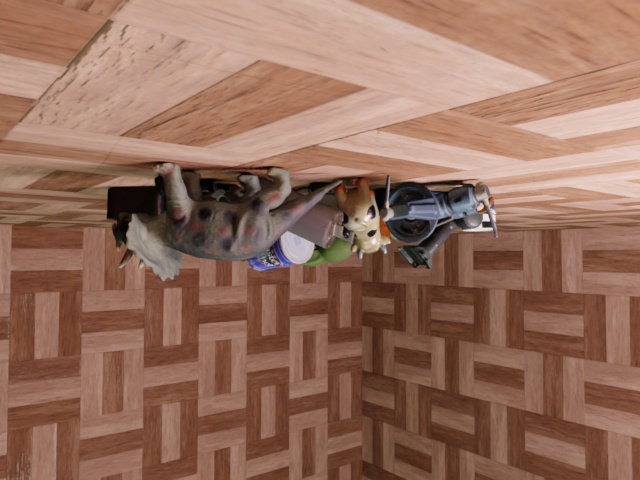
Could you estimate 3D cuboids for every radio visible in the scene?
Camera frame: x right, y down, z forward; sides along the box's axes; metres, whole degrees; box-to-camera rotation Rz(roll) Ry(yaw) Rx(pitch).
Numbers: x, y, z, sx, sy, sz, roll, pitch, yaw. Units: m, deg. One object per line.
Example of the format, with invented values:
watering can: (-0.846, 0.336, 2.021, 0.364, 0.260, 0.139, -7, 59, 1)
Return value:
radio: (-0.377, -0.074, 1.247, 0.131, 0.073, 0.229, 0, 178, 11)

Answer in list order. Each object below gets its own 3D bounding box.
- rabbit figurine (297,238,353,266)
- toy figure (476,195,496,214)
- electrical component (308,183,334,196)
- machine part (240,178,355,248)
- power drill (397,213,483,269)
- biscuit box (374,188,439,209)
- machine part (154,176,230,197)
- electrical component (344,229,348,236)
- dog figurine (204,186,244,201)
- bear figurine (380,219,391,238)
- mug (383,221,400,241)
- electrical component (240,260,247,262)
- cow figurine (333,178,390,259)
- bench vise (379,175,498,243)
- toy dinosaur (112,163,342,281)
rabbit figurine: (-0.003, -0.004, 1.312, 0.170, 0.159, 0.121, 43, -173, 19)
toy figure: (0.343, -0.082, 1.182, 0.154, 0.064, 0.058, -4, 144, -46)
electrical component: (0.008, -0.104, 1.091, 0.063, 0.021, 0.094, 1, 178, -12)
machine part: (-0.047, -0.050, 1.003, 0.243, 0.079, 0.079, 24, -176, 14)
power drill: (0.294, -0.021, 1.347, 0.207, 0.086, 0.232, -38, -169, -13)
biscuit box: (0.210, -0.080, 1.217, 0.203, 0.059, 0.063, 1, 178, -21)
machine part: (-0.249, -0.099, 1.025, 0.084, 0.039, 0.139, 6, -176, 40)
electrical component: (0.090, -0.043, 1.311, 0.048, 0.119, 0.074, -2, 132, 51)
dog figurine: (-0.145, -0.074, 1.170, 0.190, 0.121, 0.172, -15, -168, -36)
bear figurine: (0.185, -0.059, 1.500, 0.196, 0.132, 0.120, -28, 144, -8)
mug: (0.188, -0.058, 1.348, 0.081, 0.109, 0.107, 5, 166, 30)
electrical component: (-0.191, 0.005, 1.307, 0.078, 0.102, 0.045, 22, 148, -16)
cow figurine: (0.088, -0.037, 1.084, 0.086, 0.127, 0.194, -12, 166, 11)
bench vise: (0.204, -0.059, 1.038, 0.224, 0.128, 0.240, -3, -179, 38)
toy dinosaur: (-0.162, -0.027, 0.908, 0.405, 0.192, 0.131, 2, 180, -5)
